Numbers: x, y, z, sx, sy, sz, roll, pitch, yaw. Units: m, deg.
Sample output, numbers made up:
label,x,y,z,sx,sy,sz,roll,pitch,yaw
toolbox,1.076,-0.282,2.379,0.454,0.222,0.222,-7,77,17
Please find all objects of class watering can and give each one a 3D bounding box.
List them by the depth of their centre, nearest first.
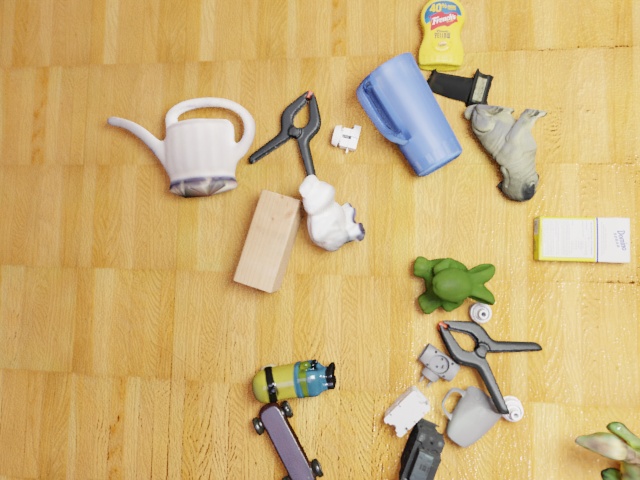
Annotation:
label,x,y,z,sx,sy,sz,roll,pitch,yaw
watering can,-0.312,-0.205,1.170,0.347,0.104,0.225,-5,86,8

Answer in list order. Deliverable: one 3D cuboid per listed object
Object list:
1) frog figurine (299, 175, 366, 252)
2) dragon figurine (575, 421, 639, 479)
label,x,y,z,sx,sy,sz,roll,pitch,yaw
frog figurine,0.003,-0.054,1.082,0.121,0.158,0.141,-29,45,35
dragon figurine,0.643,0.458,0.914,0.412,0.241,0.122,32,88,11
